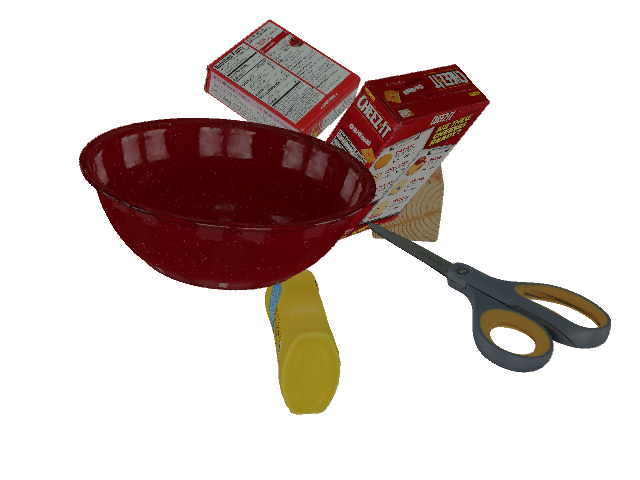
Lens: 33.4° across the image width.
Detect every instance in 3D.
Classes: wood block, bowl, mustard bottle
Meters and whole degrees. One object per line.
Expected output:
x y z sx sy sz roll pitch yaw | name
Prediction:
0.120 -0.087 1.504 0.091 0.090 0.206 3 29 0 | wood block
-0.053 -0.017 0.592 0.162 0.055 0.162 6 24 -3 | bowl
-0.023 0.083 1.077 0.058 0.096 0.191 -3 28 -8 | mustard bottle

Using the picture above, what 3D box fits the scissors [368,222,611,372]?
0.092 0.036 0.717 0.202 0.016 0.096 19 37 30 | scissors

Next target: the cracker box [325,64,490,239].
0.067 -0.094 1.201 0.163 0.072 0.214 -19 -26 -45 | cracker box

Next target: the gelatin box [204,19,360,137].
-0.028 -0.113 0.775 0.089 0.073 0.030 35 -35 14 | gelatin box
